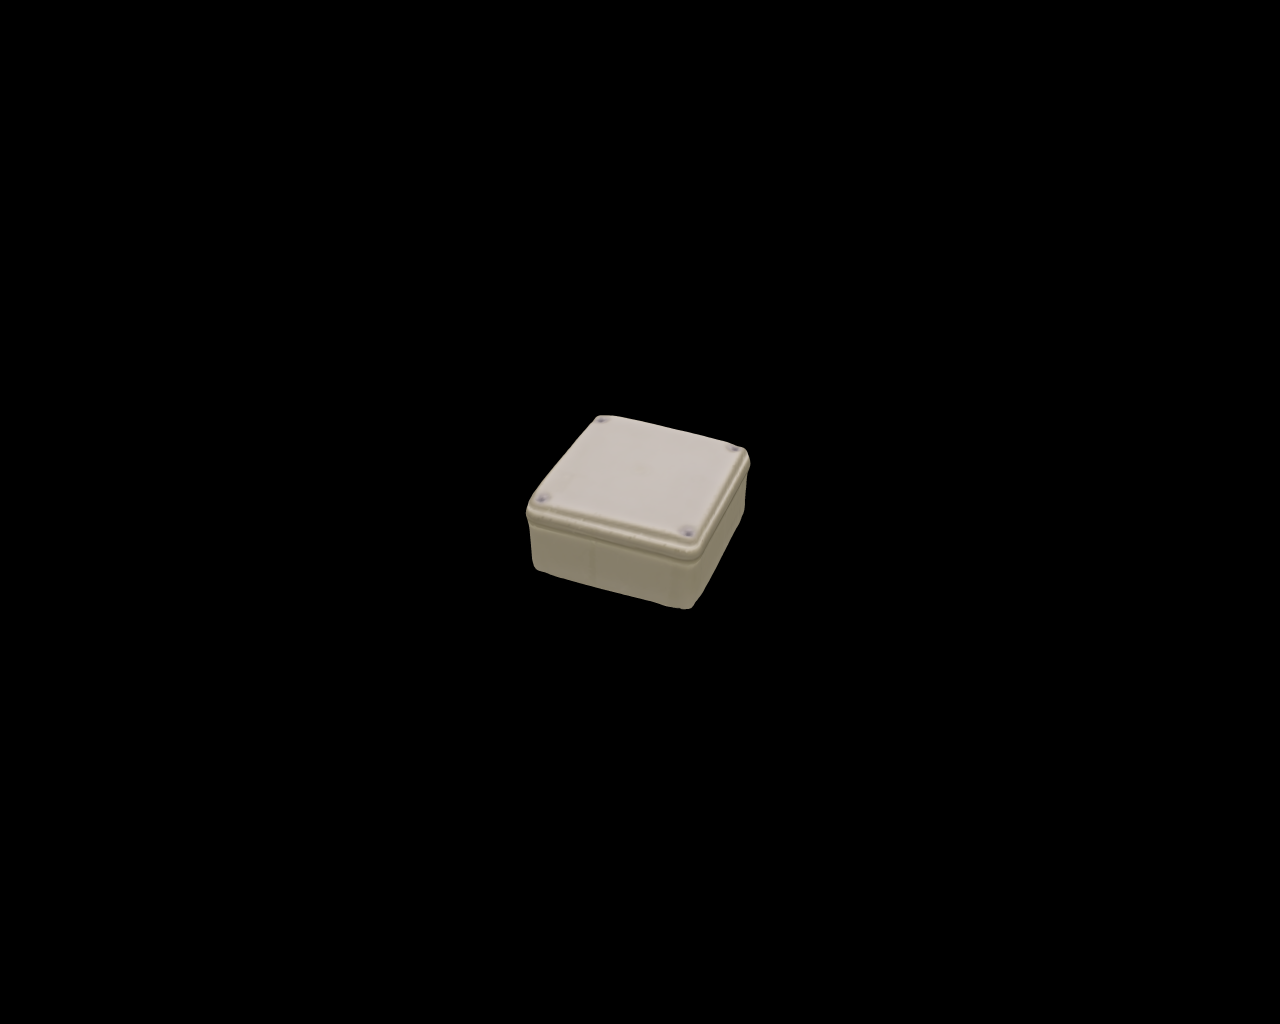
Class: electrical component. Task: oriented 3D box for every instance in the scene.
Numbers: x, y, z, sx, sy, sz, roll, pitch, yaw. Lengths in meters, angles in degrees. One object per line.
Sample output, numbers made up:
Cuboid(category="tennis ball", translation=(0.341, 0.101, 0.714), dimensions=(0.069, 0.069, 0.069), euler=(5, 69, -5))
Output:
Cuboid(category="electrical component", translation=(0.001, -0.003, 0.650), dimensions=(0.109, 0.056, 0.109), euler=(14, 40, 17))
